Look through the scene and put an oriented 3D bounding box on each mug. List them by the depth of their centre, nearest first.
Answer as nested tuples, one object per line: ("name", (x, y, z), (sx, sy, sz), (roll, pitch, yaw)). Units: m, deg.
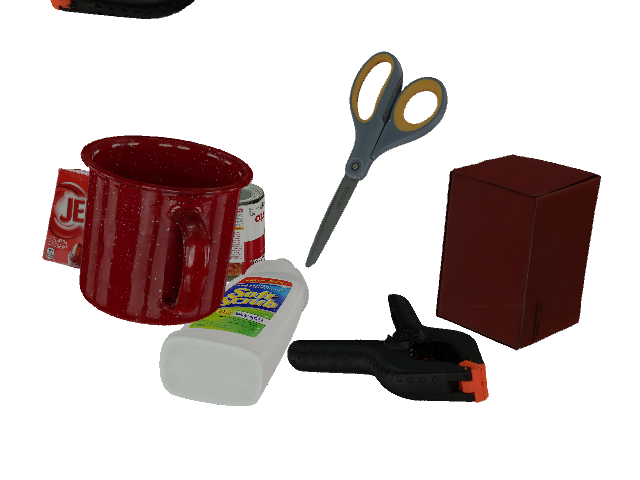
("mug", (-0.084, -0.001, 0.578), (0.093, 0.081, 0.117), (0, 23, -27))

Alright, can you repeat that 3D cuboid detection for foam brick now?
("foam brick", (0.093, 0.004, 0.510), (0.052, 0.078, 0.051), (-16, 28, -41))

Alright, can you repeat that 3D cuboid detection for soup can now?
("soup can", (-0.099, -0.011, 1.265), (0.068, 0.102, 0.068), (1, 25, -1))

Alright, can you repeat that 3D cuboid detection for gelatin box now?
("gelatin box", (-0.165, -0.011, 0.817), (0.089, 0.073, 0.030), (15, 7, 19))

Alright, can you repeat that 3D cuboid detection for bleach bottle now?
("bleach bottle", (-0.075, 0.076, 1.081), (0.102, 0.068, 0.250), (9, 23, 8))

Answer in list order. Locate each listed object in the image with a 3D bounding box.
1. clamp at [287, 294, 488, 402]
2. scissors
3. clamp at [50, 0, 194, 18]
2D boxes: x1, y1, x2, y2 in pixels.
("clamp", (0.055, 0.089, 0.816), (0.120, 0.039, 0.172), (-26, 22, -20))
("scissors", (0.052, -0.067, 0.926), (0.096, 0.202, 0.016), (8, -11, 20))
("clamp", (-0.078, -0.197, 0.706), (0.210, 0.164, 0.036), (-32, -16, -9))
